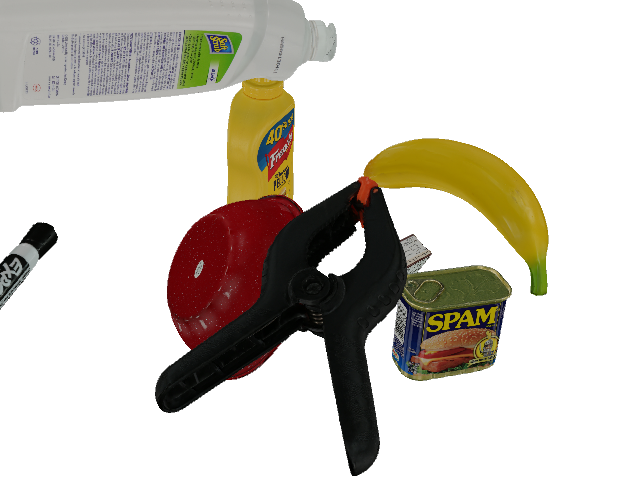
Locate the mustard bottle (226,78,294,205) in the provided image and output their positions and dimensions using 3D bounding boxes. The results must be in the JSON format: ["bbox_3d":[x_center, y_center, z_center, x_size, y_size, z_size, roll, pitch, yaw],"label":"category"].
[{"bbox_3d":[-0.060,-0.098,1.090,0.058,0.192,0.096,19,39,21],"label":"mustard bottle"}]

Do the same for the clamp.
[{"bbox_3d":[0.005,0.042,0.563,0.120,0.171,0.039,26,-26,19],"label":"clamp"}]

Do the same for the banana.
[{"bbox_3d":[0.098,-0.036,0.763,0.037,0.070,0.198,13,18,-41],"label":"banana"}]

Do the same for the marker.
[{"bbox_3d":[-0.196,0.026,0.658,0.020,0.020,0.121,0,34,19],"label":"marker"}]

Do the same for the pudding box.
[{"bbox_3d":[0.066,0.047,1.210,0.039,0.090,0.113,44,36,15],"label":"pudding box"}]

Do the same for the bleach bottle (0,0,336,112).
[{"bbox_3d":[-0.114,-0.145,0.792,0.250,0.068,0.103,-1,-34,-16],"label":"bleach bottle"}]

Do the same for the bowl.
[{"bbox_3d":[-0.078,0.030,0.873,0.055,0.162,0.162,22,-13,-34],"label":"bowl"}]

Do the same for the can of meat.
[{"bbox_3d":[0.118,0.076,0.979,0.102,0.084,0.057,-6,32,-17],"label":"can of meat"}]
